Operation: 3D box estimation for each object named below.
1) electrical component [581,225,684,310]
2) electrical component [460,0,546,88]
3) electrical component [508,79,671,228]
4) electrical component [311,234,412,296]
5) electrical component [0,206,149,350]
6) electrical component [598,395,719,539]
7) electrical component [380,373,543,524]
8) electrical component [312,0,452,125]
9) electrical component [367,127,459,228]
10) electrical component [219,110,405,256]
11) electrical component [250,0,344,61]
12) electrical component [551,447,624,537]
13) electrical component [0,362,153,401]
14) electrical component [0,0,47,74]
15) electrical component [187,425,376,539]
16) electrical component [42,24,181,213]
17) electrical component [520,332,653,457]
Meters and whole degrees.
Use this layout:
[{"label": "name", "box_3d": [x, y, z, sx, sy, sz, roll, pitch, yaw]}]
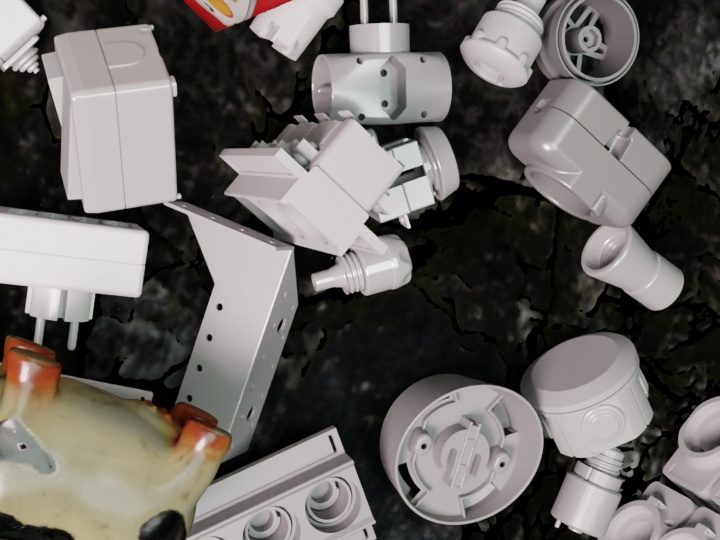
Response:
[{"label": "electrical component", "box_3d": [0.191, 0.000, 0.740, 0.065, 0.044, 0.044, 32, 87, -25]}, {"label": "electrical component", "box_3d": [0.097, -0.151, 0.684, 0.048, 0.048, 0.062, 35, 79, -20]}, {"label": "electrical component", "box_3d": [0.148, -0.073, 0.707, 0.095, 0.054, 0.059, 38, 85, -20]}, {"label": "electrical component", "box_3d": [0.000, 0.000, 0.677, 0.061, 0.035, 0.035, -15, 103, -14]}, {"label": "electrical component", "box_3d": [-0.169, 0.008, 0.612, 0.083, 0.047, 0.075, 7, 95, -20]}, {"label": "electrical component", "box_3d": [0.250, 0.172, 0.751, 0.060, 0.105, 0.186, 42, 83, -20]}, {"label": "electrical component", "box_3d": [0.064, 0.115, 0.699, 0.099, 0.064, 0.099, -3, 99, -19]}, {"label": "electrical component", "box_3d": [0.012, -0.129, 0.657, 0.077, 0.043, 0.079, -5, 100, -18]}, {"label": "electrical component", "box_3d": [0.029, -0.061, 0.673, 0.055, 0.048, 0.066, -20, 104, -8]}, {"label": "electrical component", "box_3d": [-0.027, -0.051, 0.613, 0.079, 0.121, 0.063, 42, 81, -20]}, {"label": "electrical component", "box_3d": [-0.038, -0.153, 0.639, 0.040, 0.040, 0.046, 35, 91, -20]}, {"label": "electrical component", "box_3d": [0.164, 0.150, 0.752, 0.040, 0.040, 0.078, 23, 90, -21]}, {"label": "electrical component", "box_3d": [-0.189, 0.093, 0.609, 0.121, 0.063, 0.078, 14, 93, -21]}, {"label": "electrical component", "box_3d": [-0.213, -0.134, 0.568, 0.061, 0.062, 0.096, -46, 109, -8]}, {"label": "electrical component", "box_3d": [-0.061, 0.152, 0.662, 0.121, 0.063, 0.078, -23, 105, -15]}, {"label": "electrical component", "box_3d": [-0.136, -0.077, 0.591, 0.061, 0.061, 0.096, -11, 136, -17]}, {"label": "electrical component", "box_3d": [0.152, 0.082, 0.718, 0.080, 0.080, 0.051, -33, 112, -12]}]
